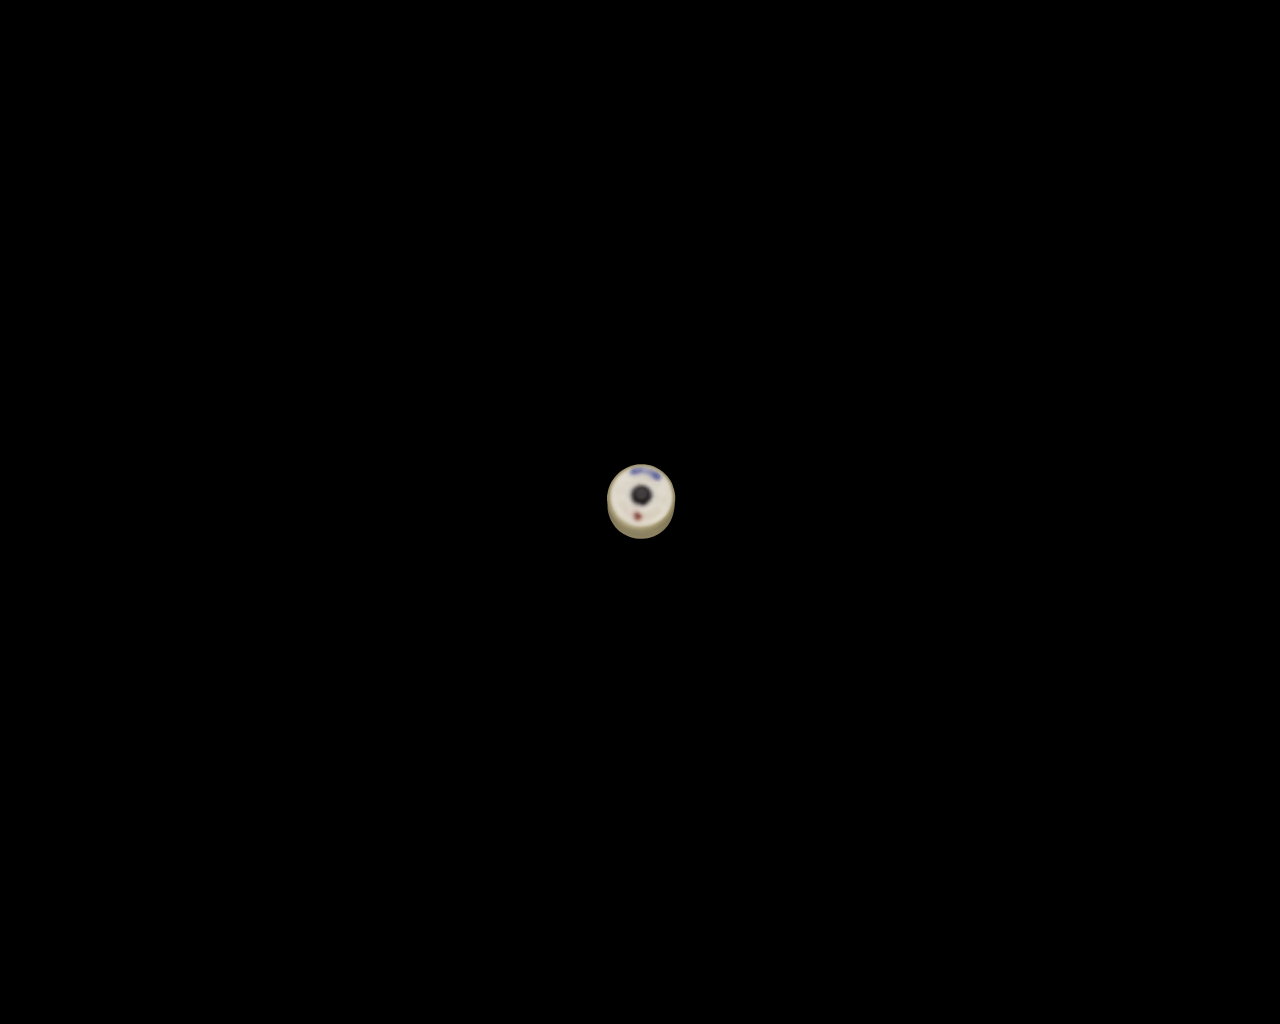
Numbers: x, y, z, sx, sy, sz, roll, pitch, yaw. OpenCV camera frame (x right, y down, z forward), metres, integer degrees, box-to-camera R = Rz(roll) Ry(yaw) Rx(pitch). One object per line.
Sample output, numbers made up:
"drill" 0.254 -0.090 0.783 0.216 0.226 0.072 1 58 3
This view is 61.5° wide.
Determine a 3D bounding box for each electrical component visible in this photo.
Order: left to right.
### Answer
"electrical component" 0.001 -0.003 0.650 0.040 0.040 0.078 0 -12 0
